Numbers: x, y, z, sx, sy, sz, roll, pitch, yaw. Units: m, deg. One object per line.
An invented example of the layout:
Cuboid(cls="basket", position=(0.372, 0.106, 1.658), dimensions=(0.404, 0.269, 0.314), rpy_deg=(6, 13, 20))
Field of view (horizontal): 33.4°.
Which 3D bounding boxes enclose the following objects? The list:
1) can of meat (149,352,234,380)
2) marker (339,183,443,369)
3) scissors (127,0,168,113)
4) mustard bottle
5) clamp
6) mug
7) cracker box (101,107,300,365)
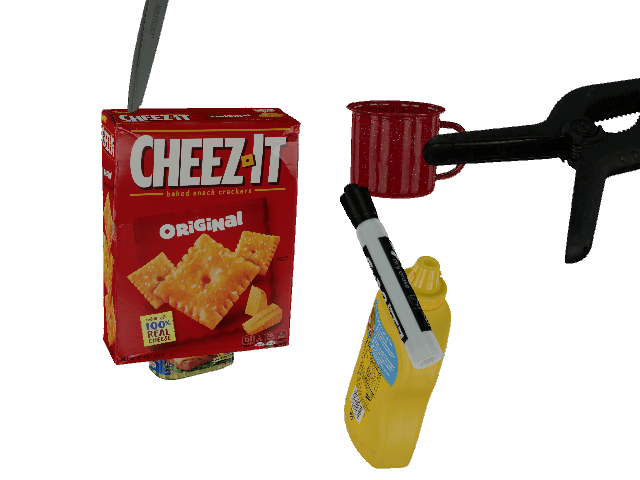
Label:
Cuboid(cls="can of meat", position=(-0.144, 0.103, 1.196), dimensions=(0.101, 0.084, 0.058), rpy_deg=(-9, 19, -36))
Cuboid(cls="marker", position=(0.040, 0.018, 0.627), dimensions=(0.020, 0.121, 0.020), rpy_deg=(-19, -24, -9))
Cuboid(cls="scissors", position=(-0.091, -0.186, 0.740), dimensions=(0.096, 0.202, 0.016), rpy_deg=(-4, -12, -7))
Cuboid(cls="mustard bottle", position=(0.067, 0.093, 0.886), dimensions=(0.058, 0.192, 0.096), rpy_deg=(2, 37, -15))
Cuboid(cls="clamp", position=(0.210, -0.068, 0.842), dimensions=(0.209, 0.036, 0.165), rpy_deg=(-26, 50, -19))
Cuboid(cls="mug", position=(0.082, -0.086, 1.014), dimensions=(0.117, 0.081, 0.093), rpy_deg=(2, 15, 3))
Cuboid(cls="cracker box", position=(-0.106, -0.005, 0.939), dimensions=(0.164, 0.214, 0.072), rpy_deg=(-3, 19, -21))
